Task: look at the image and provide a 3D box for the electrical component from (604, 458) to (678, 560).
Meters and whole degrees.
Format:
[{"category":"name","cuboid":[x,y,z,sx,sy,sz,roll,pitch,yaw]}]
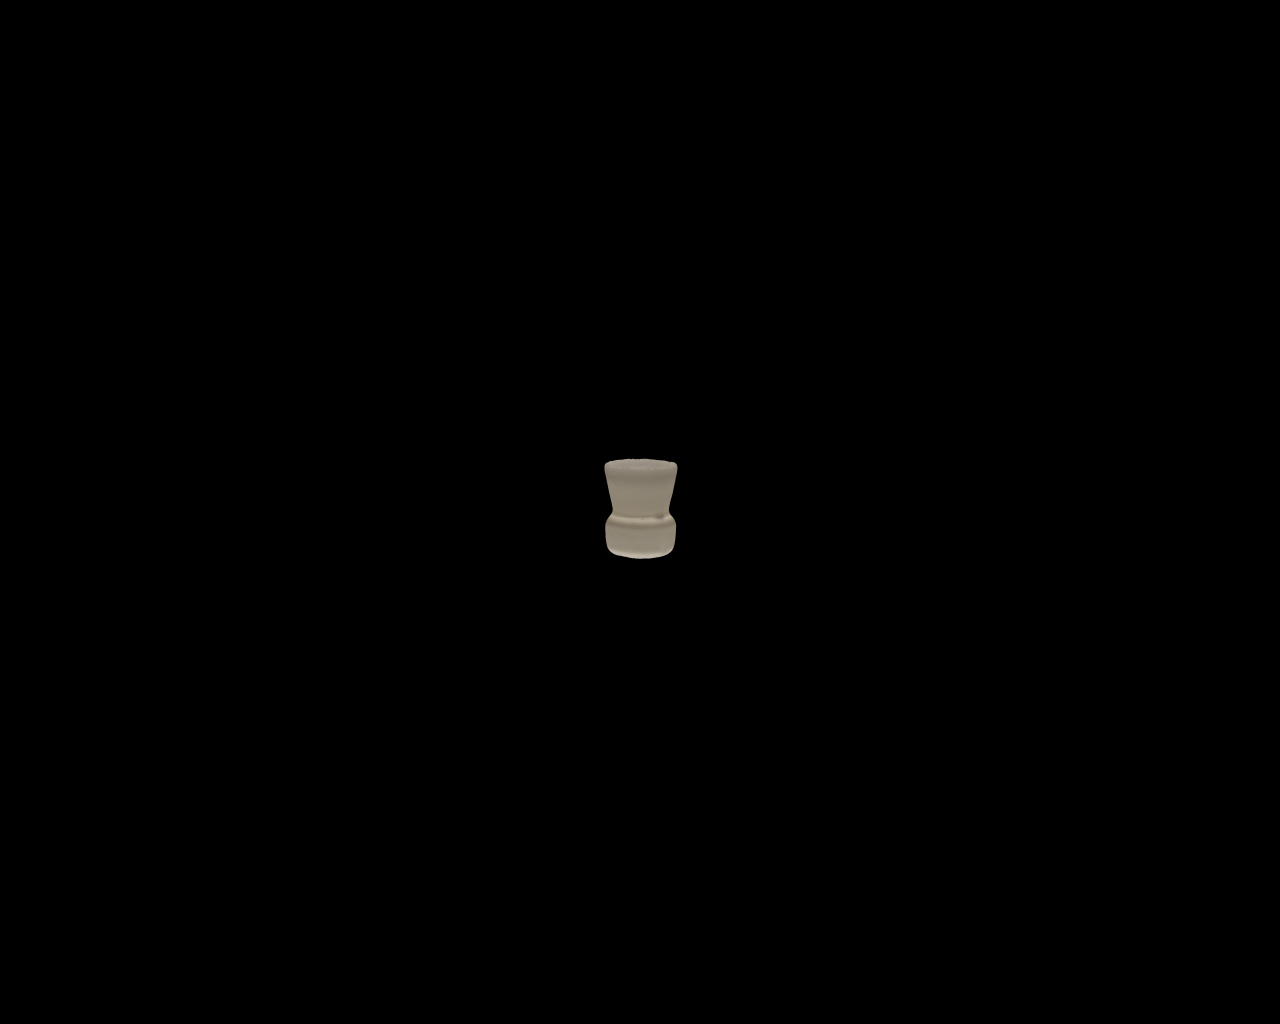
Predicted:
[{"category":"electrical component","cuboid":[0.001,-0.003,0.650,0.045,0.055,0.045,0,11,0]}]
